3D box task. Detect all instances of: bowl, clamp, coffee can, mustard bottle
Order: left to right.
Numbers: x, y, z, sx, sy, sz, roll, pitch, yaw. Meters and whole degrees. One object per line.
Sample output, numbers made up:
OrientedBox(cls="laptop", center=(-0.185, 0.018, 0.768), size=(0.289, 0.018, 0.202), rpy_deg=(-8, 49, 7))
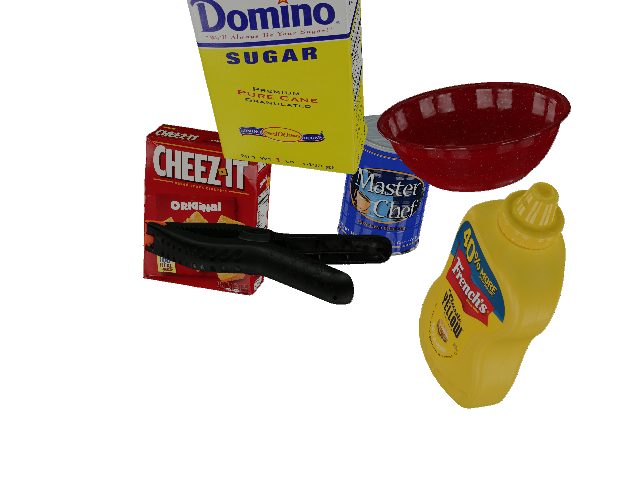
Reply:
OrientedBox(cls="clamp", center=(-0.050, 0.012, 0.883), size=(0.210, 0.036, 0.164), rpy_deg=(7, 12, 7))
OrientedBox(cls="coffee can", center=(0.080, -0.067, 1.285), size=(0.102, 0.140, 0.103), rpy_deg=(6, 28, -4))
OrientedBox(cls="bowl", center=(0.131, -0.084, 0.906), size=(0.162, 0.055, 0.162), rpy_deg=(-8, 25, 4))
OrientedBox(cls="mustard bottle", center=(0.122, 0.029, 0.731), size=(0.058, 0.096, 0.192), rpy_deg=(-5, -37, -18))

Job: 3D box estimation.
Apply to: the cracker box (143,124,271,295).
OrientedBox(cls="cracker box", center=(-0.158, -0.040, 1.479), size=(0.164, 0.214, 0.072), rpy_deg=(10, 23, 11))

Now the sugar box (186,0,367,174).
OrientedBox(cls="sugar box", center=(-0.022, -0.109, 0.633), size=(0.093, 0.048, 0.176), rpy_deg=(7, -28, 9))
